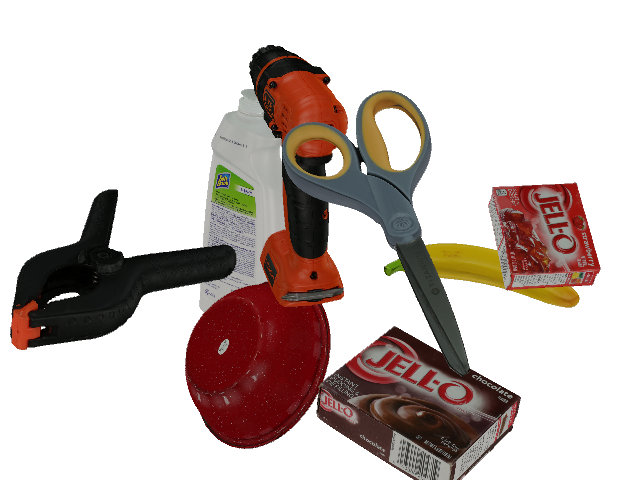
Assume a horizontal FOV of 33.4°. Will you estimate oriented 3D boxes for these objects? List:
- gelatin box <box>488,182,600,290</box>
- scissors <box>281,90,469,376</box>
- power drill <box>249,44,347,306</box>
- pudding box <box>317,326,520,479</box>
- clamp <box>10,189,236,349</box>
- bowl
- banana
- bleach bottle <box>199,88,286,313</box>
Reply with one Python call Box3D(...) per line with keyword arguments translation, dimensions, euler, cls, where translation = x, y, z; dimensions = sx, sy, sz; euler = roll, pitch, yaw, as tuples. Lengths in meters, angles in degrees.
Box3D(translation=(0.182, -0.005, 0.876), dimensions=(0.073, 0.089, 0.030), euler=(-3, -34, -4), cls="gelatin box")
Box3D(translation=(0.025, -0.009, 0.582), dimensions=(0.096, 0.201, 0.016), euler=(-5, -41, 6), cls="scissors")
Box3D(translation=(-0.023, -0.055, 0.869), dimensions=(0.057, 0.188, 0.184), euler=(-7, 26, -11), cls="power drill")
Box3D(translation=(0.068, 0.116, 0.744), dimensions=(0.114, 0.039, 0.089), euler=(30, 42, 27), cls="pudding box")
Box3D(translation=(-0.153, 0.017, 0.726), dimensions=(0.120, 0.039, 0.171), euler=(26, 32, 29), cls="clamp")
Box3D(translation=(-0.070, 0.102, 0.960), dimensions=(0.162, 0.162, 0.055), euler=(0, -22, 42), cls="bowl")
Box3D(translation=(0.168, 0.035, 1.106), dimensions=(0.198, 0.037, 0.069), euler=(8, 38, 11), cls="banana")
Box3D(translation=(-0.070, -0.031, 1.109), dimensions=(0.103, 0.251, 0.068), euler=(19, 28, 23), cls="bleach bottle")
